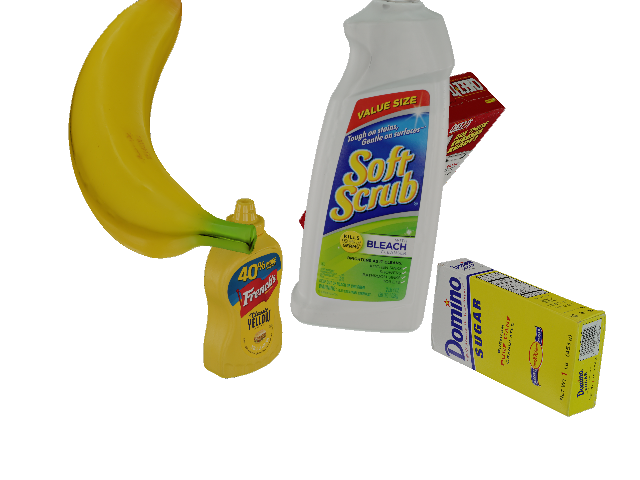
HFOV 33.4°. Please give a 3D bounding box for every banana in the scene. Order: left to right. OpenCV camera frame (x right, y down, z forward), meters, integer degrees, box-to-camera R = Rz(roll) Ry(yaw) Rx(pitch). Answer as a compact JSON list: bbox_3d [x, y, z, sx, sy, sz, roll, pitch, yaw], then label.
[{"bbox_3d":[-0.084,-0.055,0.502,0.069,0.037,0.198,-5,46,-16],"label":"banana"}]

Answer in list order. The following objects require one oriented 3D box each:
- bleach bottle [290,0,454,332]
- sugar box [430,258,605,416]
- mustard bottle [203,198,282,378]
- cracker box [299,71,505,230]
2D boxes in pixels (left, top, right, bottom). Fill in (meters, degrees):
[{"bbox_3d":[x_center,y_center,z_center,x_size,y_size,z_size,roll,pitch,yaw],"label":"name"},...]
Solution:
[{"bbox_3d":[0.036,-0.062,0.746,0.102,0.251,0.068,5,21,4],"label":"bleach bottle"},{"bbox_3d":[0.178,0.085,0.990,0.048,0.093,0.176,-11,21,-39],"label":"sugar box"},{"bbox_3d":[-0.082,0.047,1.145,0.058,0.192,0.096,23,31,39],"label":"mustard bottle"},{"bbox_3d":[0.089,-0.086,1.217,0.163,0.072,0.214,-22,-25,-45],"label":"cracker box"}]
